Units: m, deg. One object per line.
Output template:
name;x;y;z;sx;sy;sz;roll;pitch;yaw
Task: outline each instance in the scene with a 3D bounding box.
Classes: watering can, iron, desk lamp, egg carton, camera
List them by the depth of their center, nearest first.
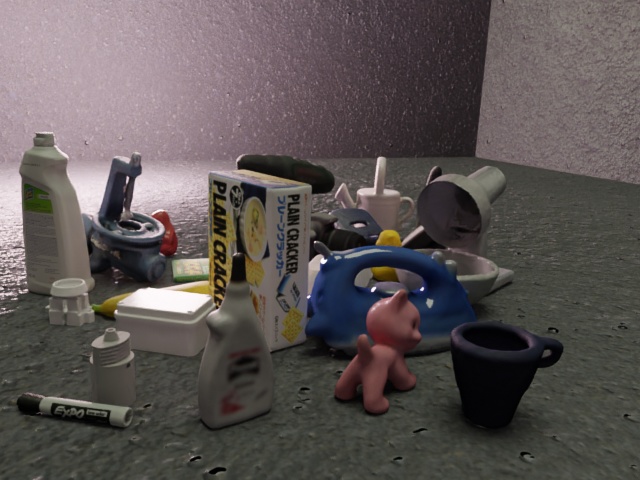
iron;0.103;0.069;0.771;0.258;0.141;0.118;0;14;-10
egg carton;0.023;0.070;0.902;0.107;0.069;0.150;6;15;13
desk lamp;0.260;-0.018;0.998;0.117;0.213;0.204;14;18;38
camera;0.010;0.004;1.098;0.136;0.101;0.143;10;16;28
watering can;0.125;-0.092;1.308;0.173;0.194;0.100;-1;15;-15

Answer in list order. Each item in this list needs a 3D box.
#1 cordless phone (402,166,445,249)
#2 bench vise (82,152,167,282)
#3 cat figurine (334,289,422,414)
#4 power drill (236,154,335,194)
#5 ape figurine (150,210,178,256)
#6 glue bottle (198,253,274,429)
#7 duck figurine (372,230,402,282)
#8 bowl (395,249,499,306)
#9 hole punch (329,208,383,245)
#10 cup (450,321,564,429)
cordless phone;0.225;-0.061;1.219;0.094;0.185;0.148;6;15;14
bench vise;-0.361;-0.043;0.980;0.207;0.220;0.121;4;14;8
cat figurine;0.072;0.112;0.644;0.067;0.118;0.128;11;17;31
power drill;-0.070;-0.074;1.173;0.230;0.208;0.075;-10;19;-39
ape figurine;-0.317;-0.014;1.133;0.076;0.092;0.077;-12;20;-43
glue bottle;-0.082;0.096;0.568;0.078;0.173;0.037;-9;18;-39
duck figurine;0.128;0.026;1.063;0.077;0.086;0.104;1;14;-4
bowl;0.199;0.070;0.923;0.167;0.075;0.167;2;14;0
hole punch;0.079;-0.016;1.209;0.109;0.091;0.100;-7;17;-32
cup;0.190;0.142;0.592;0.118;0.095;0.091;0;14;-8
